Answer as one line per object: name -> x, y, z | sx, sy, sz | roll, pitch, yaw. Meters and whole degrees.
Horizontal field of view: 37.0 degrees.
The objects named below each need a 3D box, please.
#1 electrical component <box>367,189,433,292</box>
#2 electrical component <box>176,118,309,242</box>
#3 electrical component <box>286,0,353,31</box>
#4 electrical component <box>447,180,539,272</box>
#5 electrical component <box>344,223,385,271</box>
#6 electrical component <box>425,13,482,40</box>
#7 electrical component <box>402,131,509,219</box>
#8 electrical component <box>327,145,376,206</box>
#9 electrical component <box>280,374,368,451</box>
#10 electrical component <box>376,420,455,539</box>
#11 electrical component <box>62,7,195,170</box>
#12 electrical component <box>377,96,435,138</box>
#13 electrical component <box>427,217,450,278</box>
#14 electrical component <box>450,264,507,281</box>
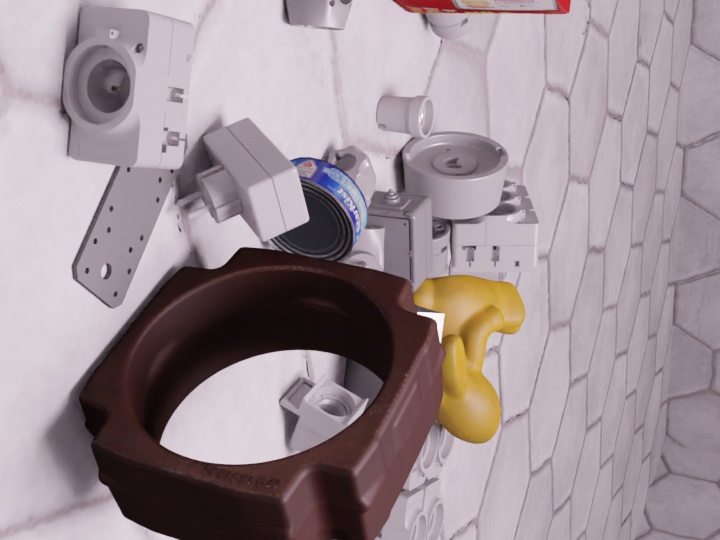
electrical component -> 0.034, -0.036, 1.034 | 0.061, 0.062, 0.096 | -46, 139, -56
electrical component -> -0.090, -0.056, 0.748 | 0.076, 0.083, 0.047 | -26, 132, -15
electrical component -> -0.038, -0.226, 0.826 | 0.079, 0.044, 0.077 | -15, 112, -64
electrical component -> 0.143, -0.052, 1.180 | 0.150, 0.089, 0.061 | -83, 173, -70
electrical component -> 0.000, 0.000, 0.972 | 0.079, 0.043, 0.077 | -121, -145, -78
electrical component -> 0.090, -0.270, 1.087 | 0.047, 0.055, 0.055 | 49, 54, -56
electrical component -> 0.096, -0.092, 1.106 | 0.108, 0.108, 0.060 | -50, 148, -49
electrical component -> -0.006, -0.077, 0.954 | 0.062, 0.043, 0.043 | 65, 41, -55
electrical component -> -0.030, 0.135, 0.948 | 0.042, 0.081, 0.063 | -43, 159, -54
electrical component -> 0.052, 0.230, 1.176 | 0.105, 0.060, 0.186 | -4, 102, -66
electrical component -> -0.138, -0.107, 0.637 | 0.056, 0.050, 0.089 | -8, 106, -66
electrical component -> 0.044, -0.149, 1.036 | 0.040, 0.046, 0.040 | 9, 90, -66
electrical component -> 0.066, -0.024, 1.124 | 0.055, 0.055, 0.047 | -50, 145, -49
electrical component -> 0.148, -0.008, 1.331 | 0.099, 0.064, 0.099 | 0, 90, -77
